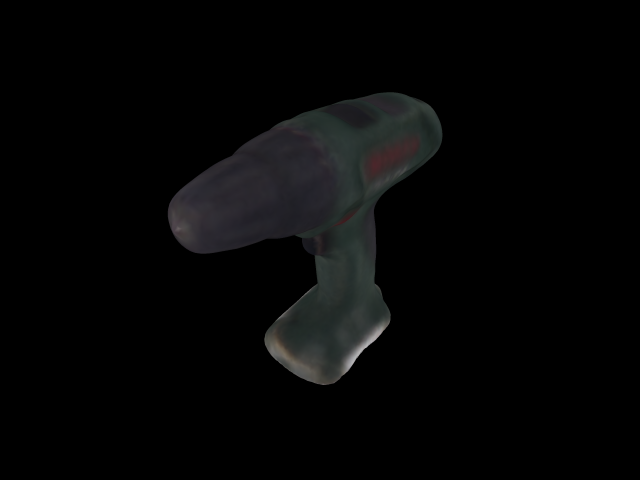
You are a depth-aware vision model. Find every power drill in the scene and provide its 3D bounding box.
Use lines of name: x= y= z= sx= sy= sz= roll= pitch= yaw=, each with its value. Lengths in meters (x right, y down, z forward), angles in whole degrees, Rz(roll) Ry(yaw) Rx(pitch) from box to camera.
power drill: x=0.004 y=0.001 z=0.400 sx=0.075 sy=0.208 sz=0.230 roll=27 pitch=49 yaw=27
